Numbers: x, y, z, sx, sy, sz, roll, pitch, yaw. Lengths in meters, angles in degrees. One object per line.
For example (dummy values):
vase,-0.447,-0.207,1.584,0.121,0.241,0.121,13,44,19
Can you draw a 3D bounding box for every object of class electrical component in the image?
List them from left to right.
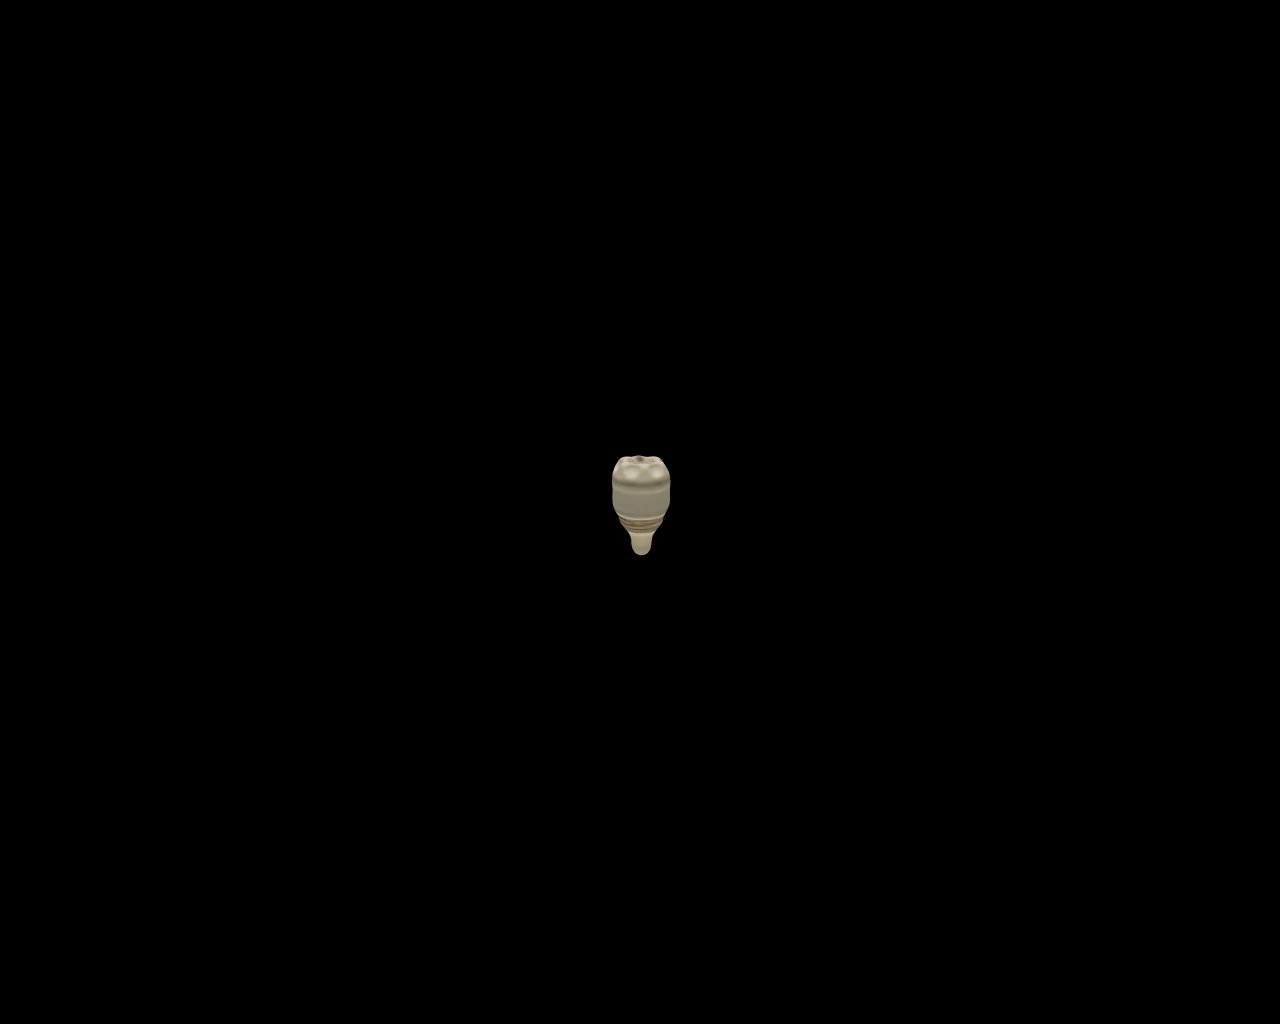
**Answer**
electrical component,0.001,-0.003,0.650,0.035,0.061,0.035,0,18,0
